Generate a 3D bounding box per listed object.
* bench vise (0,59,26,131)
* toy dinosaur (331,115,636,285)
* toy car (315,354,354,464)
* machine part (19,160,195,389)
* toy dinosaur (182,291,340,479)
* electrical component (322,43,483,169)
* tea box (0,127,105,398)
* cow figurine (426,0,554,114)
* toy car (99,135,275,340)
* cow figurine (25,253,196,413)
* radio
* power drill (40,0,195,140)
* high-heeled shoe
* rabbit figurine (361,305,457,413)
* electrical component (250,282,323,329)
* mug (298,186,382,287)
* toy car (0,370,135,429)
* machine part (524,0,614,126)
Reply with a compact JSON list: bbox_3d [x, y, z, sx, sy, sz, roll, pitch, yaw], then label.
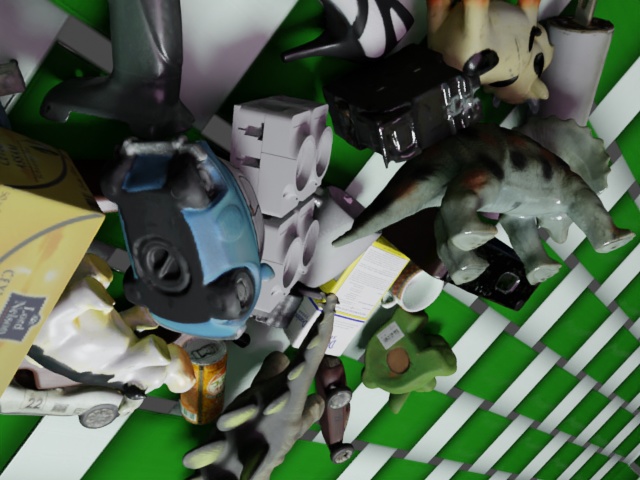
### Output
[{"bbox_3d":[-0.312,-0.059,0.347,0.241,0.129,0.223,-18,132,-16],"label":"bench vise"},{"bbox_3d":[0.177,-0.060,0.557,0.405,0.192,0.131,8,143,-32],"label":"toy dinosaur"},{"bbox_3d":[0.020,0.245,0.792,0.053,0.089,0.201,-18,128,-17],"label":"toy car"},{"bbox_3d":[-0.199,0.029,0.501,0.201,0.087,0.200,-7,124,-31],"label":"machine part"},{"bbox_3d":[-0.074,0.227,0.643,0.471,0.105,0.198,-63,167,21],"label":"toy dinosaur"},{"bbox_3d":[0.072,-0.137,0.524,0.115,0.134,0.058,-29,130,-14],"label":"electrical component"},{"bbox_3d":[-0.222,0.020,0.351,0.068,0.098,0.169,22,105,-49],"label":"tea box"},{"bbox_3d":[0.194,-0.201,0.586,0.195,0.086,0.127,-16,119,-39],"label":"cow figurine"},{"bbox_3d":[-0.094,-0.010,0.421,0.103,0.109,0.161,-45,131,-55],"label":"toy car"},{"bbox_3d":[-0.179,0.095,0.455,0.098,0.068,0.167,-32,130,-2],"label":"cow figurine"},{"bbox_3d":[0.191,0.016,0.711,0.229,0.131,0.073,19,108,-40],"label":"radio"},{"bbox_3d":[-0.151,-0.184,0.371,0.232,0.086,0.207,13,117,-9],"label":"power drill"},{"bbox_3d":[0.014,-0.253,0.441,0.145,0.086,0.248,-25,139,-13],"label":"high-heeled shoe"},{"bbox_3d":[0.145,0.191,0.822,0.159,0.121,0.170,-51,148,14],"label":"rabbit figurine"},{"bbox_3d":[-0.055,0.063,0.627,0.119,0.075,0.047,17,109,-42],"label":"electrical component"},{"bbox_3d":[-0.001,-0.002,0.614,0.109,0.081,0.107,27,112,-32],"label":"mug"},{"bbox_3d":[-0.280,0.142,0.536,0.201,0.074,0.056,18,111,-39],"label":"toy car"},{"bbox_3d":[0.308,-0.188,0.681,0.079,0.079,0.242,-18,129,-21],"label":"machine part"}]
